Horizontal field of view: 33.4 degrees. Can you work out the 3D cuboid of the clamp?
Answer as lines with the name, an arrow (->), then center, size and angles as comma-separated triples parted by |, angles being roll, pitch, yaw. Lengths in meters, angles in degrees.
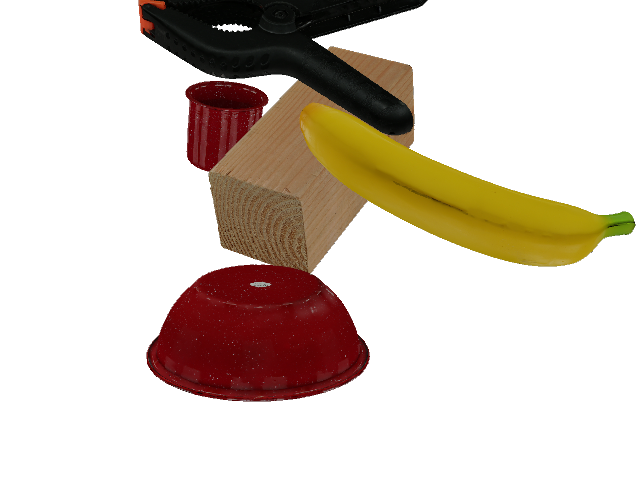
clamp -> -0.024, -0.138, 0.744 | 0.210, 0.164, 0.036 | 3, -43, -1

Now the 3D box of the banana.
banana -> 0.064, -0.027, 0.570 | 0.198, 0.037, 0.069 | 23, 21, 18

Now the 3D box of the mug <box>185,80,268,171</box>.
mug -> -0.106, -0.132, 1.218 | 0.093, 0.081, 0.117 | 12, 27, 9

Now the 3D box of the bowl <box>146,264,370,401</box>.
bowl -> -0.044, 0.057, 0.764 | 0.162, 0.055, 0.162 | 1, 17, -1

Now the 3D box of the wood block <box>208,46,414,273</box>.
wood block -> -0.001, -0.075, 0.946 | 0.091, 0.090, 0.205 | 18, 47, 24
